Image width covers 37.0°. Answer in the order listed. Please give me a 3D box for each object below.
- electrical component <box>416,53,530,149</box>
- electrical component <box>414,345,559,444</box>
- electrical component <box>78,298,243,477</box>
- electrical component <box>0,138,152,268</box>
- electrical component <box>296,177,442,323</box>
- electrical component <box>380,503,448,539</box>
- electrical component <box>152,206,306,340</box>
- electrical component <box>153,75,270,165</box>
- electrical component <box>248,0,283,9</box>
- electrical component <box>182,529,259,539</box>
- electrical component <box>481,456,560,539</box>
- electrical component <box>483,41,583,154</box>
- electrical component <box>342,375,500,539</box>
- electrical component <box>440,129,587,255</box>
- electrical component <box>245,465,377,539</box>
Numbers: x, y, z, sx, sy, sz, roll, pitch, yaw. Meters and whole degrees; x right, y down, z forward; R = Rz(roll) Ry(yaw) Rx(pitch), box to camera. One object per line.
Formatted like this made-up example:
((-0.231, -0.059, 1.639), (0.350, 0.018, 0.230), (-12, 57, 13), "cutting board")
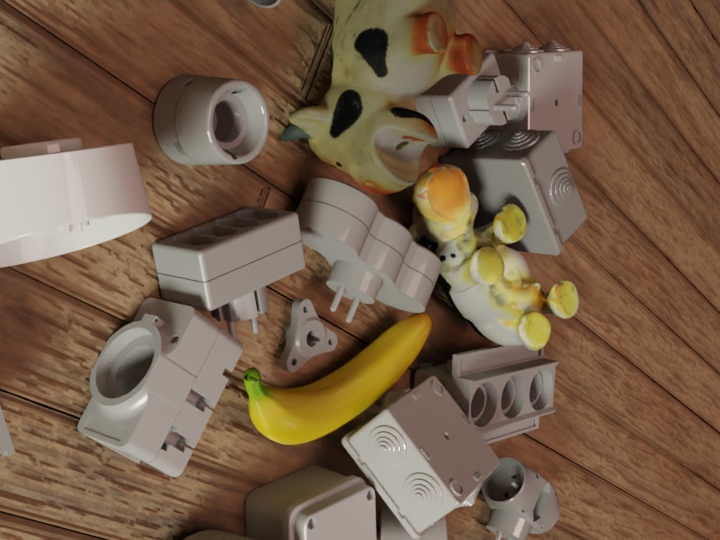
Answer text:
((0.092, -0.129, 0.821), (0.065, 0.077, 0.047), (-47, 129, -32), "electrical component")
((0.103, 0.099, 0.883), (0.121, 0.063, 0.078), (-5, 100, -48), "electrical component")
((-0.120, 0.067, 0.637), (0.056, 0.050, 0.089), (43, 65, -43), "electrical component")
((-0.157, -0.033, 0.546), (0.099, 0.099, 0.064), (-16, 102, -46), "electrical component")
((0.000, 0.000, 0.758), (0.138, 0.052, 0.073), (38, 68, -45), "electrical component")
((0.046, 0.229, 0.802), (0.108, 0.060, 0.108), (0, 90, -90), "electrical component")
((-0.078, 0.009, 0.676), (0.083, 0.047, 0.075), (-26, 116, -43), "electrical component")
((-0.088, -0.090, 0.648), (0.055, 0.047, 0.055), (-11, 105, -47), "electrical component")
((-0.042, -0.206, 0.681), (0.081, 0.043, 0.043), (-49, 129, -31), "electrical component")
((-0.093, 0.219, 0.687), (0.108, 0.060, 0.108), (-11, 105, -47), "electrical component")
((0.137, 0.217, 0.958), (0.077, 0.043, 0.079), (45, 64, -43), "electrical component")
((0.145, -0.140, 0.899), (0.100, 0.048, 0.099), (-15, 108, -46), "electrical component")
((0.047, 0.132, 0.781), (0.099, 0.048, 0.100), (52, 30, 8), "electrical component")
((0.123, -0.064, 0.851), (0.048, 0.100, 0.099), (-43, 121, -29), "electrical component")
((-0.032, 0.203, 0.755), (0.078, 0.057, 0.113), (-15, 107, -46), "electrical component")
